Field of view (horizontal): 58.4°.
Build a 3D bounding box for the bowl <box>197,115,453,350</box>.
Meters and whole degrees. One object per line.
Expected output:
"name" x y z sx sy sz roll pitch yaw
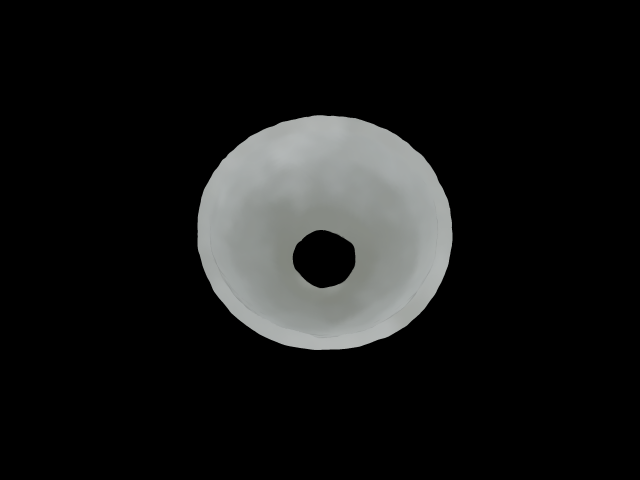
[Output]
"bowl" 0.004 0.001 0.400 0.167 0.075 0.167 0 67 0
